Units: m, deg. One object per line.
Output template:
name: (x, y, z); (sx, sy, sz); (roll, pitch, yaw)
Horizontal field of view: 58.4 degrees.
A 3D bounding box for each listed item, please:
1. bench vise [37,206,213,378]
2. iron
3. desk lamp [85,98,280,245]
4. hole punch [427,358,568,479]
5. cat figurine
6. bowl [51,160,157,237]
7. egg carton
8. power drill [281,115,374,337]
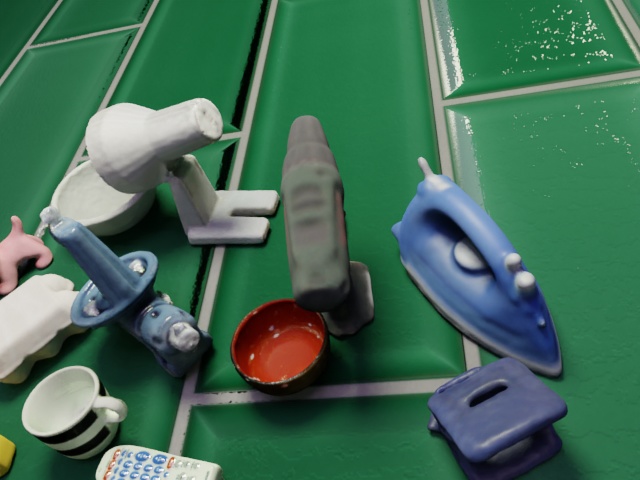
bench vise: (-0.220, 0.051, 0.668); (0.206, 0.220, 0.121); (8, 52, 23)
iron: (0.178, 0.019, 0.630); (0.119, 0.142, 0.257); (-28, 47, -9)
desk lamp: (-0.186, -0.099, 0.796); (0.202, 0.214, 0.118); (-1, 49, 16)
hole punch: (0.162, 0.164, 0.541); (0.109, 0.091, 0.101); (-26, 47, -7)
cat figurine: (-0.485, 0.018, 0.847); (0.067, 0.118, 0.128); (29, 62, 35)
bowl: (-0.325, -0.061, 0.900); (0.167, 0.075, 0.167); (-8, 48, 10)
egg carton: (-0.385, 0.115, 0.764); (0.107, 0.069, 0.150); (31, 63, 36)
power drill: (0.006, 0.002, 0.651); (0.075, 0.209, 0.229); (-11, 47, 7)
